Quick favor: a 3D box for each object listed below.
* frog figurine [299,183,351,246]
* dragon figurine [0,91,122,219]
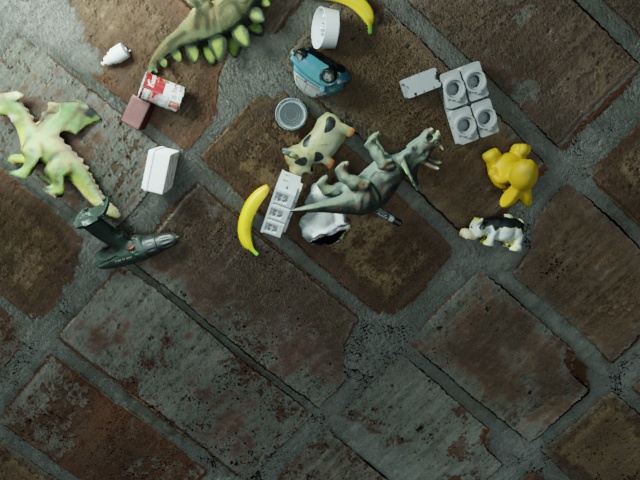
[{"bbox_3d":[0.004,-0.069,1.380,0.137,0.121,0.162,-28,65,12],"label":"frog figurine"},{"bbox_3d":[-0.661,-0.245,1.335,0.408,0.123,0.242,27,93,-15],"label":"dragon figurine"}]
